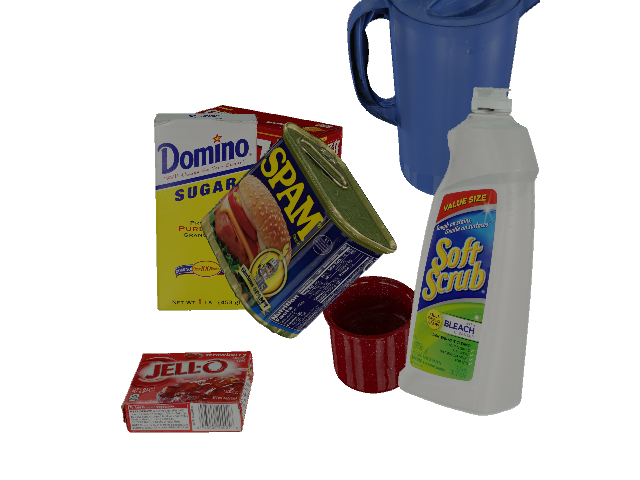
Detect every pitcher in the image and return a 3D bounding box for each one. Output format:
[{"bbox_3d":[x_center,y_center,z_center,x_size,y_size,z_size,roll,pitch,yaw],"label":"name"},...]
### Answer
[{"bbox_3d":[0.125,-0.163,1.108,0.149,0.243,0.144,29,54,29],"label":"pitcher"}]

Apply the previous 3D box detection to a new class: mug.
[{"bbox_3d":[0.061,0.090,1.052,0.117,0.081,0.093,-27,42,-26],"label":"mug"}]

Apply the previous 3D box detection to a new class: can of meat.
[{"bbox_3d":[-0.016,-0.005,0.635,0.084,0.102,0.057,-45,-41,18],"label":"can of meat"}]

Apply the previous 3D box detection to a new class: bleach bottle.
[{"bbox_3d":[0.120,0.005,0.847,0.067,0.251,0.103,-7,14,-44],"label":"bleach bottle"}]

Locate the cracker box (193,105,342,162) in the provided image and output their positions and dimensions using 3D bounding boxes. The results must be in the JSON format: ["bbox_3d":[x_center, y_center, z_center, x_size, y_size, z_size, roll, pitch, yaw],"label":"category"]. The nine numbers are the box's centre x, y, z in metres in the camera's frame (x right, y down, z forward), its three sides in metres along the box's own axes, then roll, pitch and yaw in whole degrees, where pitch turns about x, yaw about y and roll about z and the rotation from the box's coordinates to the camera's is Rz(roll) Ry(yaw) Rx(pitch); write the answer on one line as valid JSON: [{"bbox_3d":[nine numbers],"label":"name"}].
[{"bbox_3d":[-0.067,-0.033,1.215,0.164,0.214,0.072,13,22,26],"label":"cracker box"}]

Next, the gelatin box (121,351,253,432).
[{"bbox_3d":[-0.099,0.114,0.811,0.089,0.030,0.073,-1,24,5],"label":"gelatin box"}]

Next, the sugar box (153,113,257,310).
[{"bbox_3d":[-0.103,-0.026,0.970,0.093,0.176,0.048,-1,15,-5],"label":"sugar box"}]
